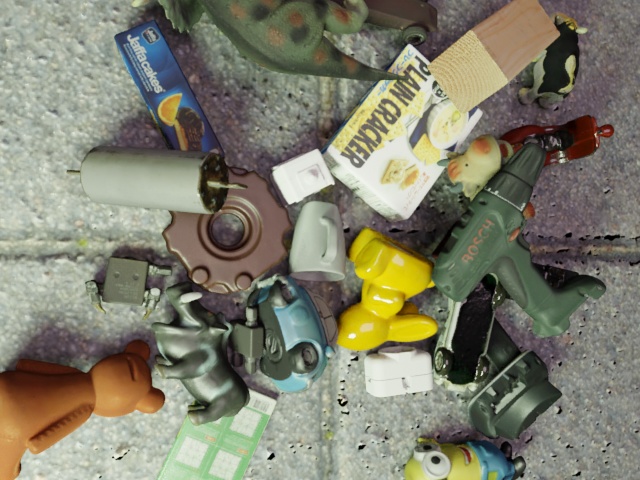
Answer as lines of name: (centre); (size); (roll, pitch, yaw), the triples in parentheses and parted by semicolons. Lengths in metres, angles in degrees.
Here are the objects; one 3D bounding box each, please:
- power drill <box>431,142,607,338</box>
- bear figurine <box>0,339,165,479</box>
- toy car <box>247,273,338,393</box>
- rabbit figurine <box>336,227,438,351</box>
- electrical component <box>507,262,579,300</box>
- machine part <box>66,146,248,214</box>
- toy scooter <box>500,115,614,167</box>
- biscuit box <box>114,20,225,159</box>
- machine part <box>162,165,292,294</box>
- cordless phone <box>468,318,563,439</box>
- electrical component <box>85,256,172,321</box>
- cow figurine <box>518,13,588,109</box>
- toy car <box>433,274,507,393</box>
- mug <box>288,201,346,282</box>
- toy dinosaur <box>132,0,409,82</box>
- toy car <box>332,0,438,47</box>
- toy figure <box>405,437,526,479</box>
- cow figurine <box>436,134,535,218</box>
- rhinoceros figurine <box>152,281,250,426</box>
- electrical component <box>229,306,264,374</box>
power drill: (0.278, 0.016, 0.717); (0.207, 0.086, 0.232); (40, 95, -13)
bear figurine: (-0.306, 0.200, 0.665); (0.196, 0.132, 0.120); (-2, 50, -44)
toy car: (-0.030, 0.123, 0.747); (0.103, 0.109, 0.161); (-9, 78, -38)
rabbit figurine: (0.089, 0.087, 0.784); (0.162, 0.122, 0.173); (29, 94, -22)
electrical component: (0.330, 0.068, 0.836); (0.134, 0.115, 0.058); (14, 86, -13)
machine part: (-0.205, -0.076, 0.671); (0.243, 0.079, 0.079); (5, 86, 16)
toy scooter: (0.374, -0.153, 0.849); (0.184, 0.135, 0.075); (-11, 92, -15)
biscuit box: (-0.202, -0.186, 0.726); (0.063, 0.059, 0.202); (-29, 95, -15)
machine part: (-0.127, -0.015, 0.742); (0.179, 0.056, 0.179); (1, 86, -16)
cordless phone: (0.267, 0.202, 0.842); (0.146, 0.088, 0.184); (-36, 86, -13)
electrical component: (-0.253, 0.061, 0.707); (0.102, 0.045, 0.078); (15, 85, -15)
cow figurine: (0.389, -0.306, 0.880); (0.068, 0.098, 0.167); (14, 84, -8)
toy car: (0.219, 0.126, 0.792); (0.073, 0.056, 0.201); (12, 93, -8)
mug: (-0.002, -0.002, 0.755); (0.081, 0.109, 0.107); (4, 73, -11)
toy dinosaur: (-0.073, -0.292, 0.702); (0.405, 0.131, 0.192); (36, 67, -3)
toy car: (0.083, -0.353, 0.818); (0.202, 0.053, 0.089); (9, 69, -15)
toy figure: (0.217, 0.350, 0.810); (0.180, 0.082, 0.089); (4, 85, -18)
cow figurine: (0.250, -0.086, 0.797); (0.127, 0.194, 0.085); (-22, 57, 8)
rhinoceros figurine: (-0.159, 0.148, 0.707); (0.112, 0.073, 0.190); (-26, 87, -13)
electrical component: (-0.103, 0.134, 0.737); (0.021, 0.063, 0.094); (-4, 99, -40)
